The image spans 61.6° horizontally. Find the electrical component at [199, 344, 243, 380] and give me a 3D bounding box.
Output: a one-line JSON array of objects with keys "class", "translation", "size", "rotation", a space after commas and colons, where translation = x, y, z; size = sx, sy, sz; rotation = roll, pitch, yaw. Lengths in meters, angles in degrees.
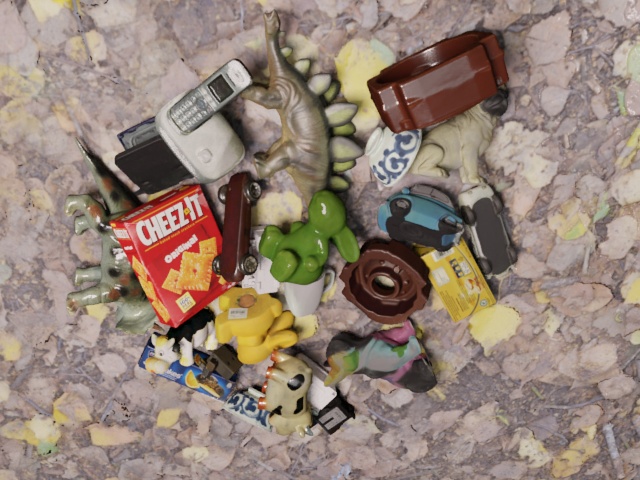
[{"class": "electrical component", "translation": [-0.206, 0.254, 1.117], "size": [0.078, 0.102, 0.045], "rotation": [44, 107, -3]}]

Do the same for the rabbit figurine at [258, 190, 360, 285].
[{"class": "rabbit figurine", "translation": [-0.002, -0.003, 0.957], "size": [0.159, 0.121, 0.170], "rotation": [23, 112, -29]}]

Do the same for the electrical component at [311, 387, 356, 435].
[{"class": "electrical component", "translation": [0.012, 0.392, 1.202], "size": [0.119, 0.048, 0.074], "rotation": [-33, 108, 8]}]

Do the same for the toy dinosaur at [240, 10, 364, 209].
[{"class": "toy dinosaur", "translation": [-0.025, -0.165, 0.960], "size": [0.199, 0.105, 0.470], "rotation": [-12, 122, -2]}]

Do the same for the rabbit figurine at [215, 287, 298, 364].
[{"class": "rabbit figurine", "translation": [-0.130, 0.181, 1.098], "size": [0.162, 0.122, 0.173], "rotation": [-6, 126, -10]}]

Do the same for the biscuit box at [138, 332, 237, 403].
[{"class": "biscuit box", "translation": [-0.277, 0.268, 1.135], "size": [0.202, 0.063, 0.059], "rotation": [26, 107, -12]}]

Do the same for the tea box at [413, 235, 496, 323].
[{"class": "tea box", "translation": [0.269, 0.068, 1.077], "size": [0.098, 0.068, 0.169], "rotation": [-27, 110, 10]}]

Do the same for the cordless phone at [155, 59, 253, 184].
[{"class": "cordless phone", "translation": [-0.159, -0.192, 0.869], "size": [0.184, 0.089, 0.146], "rotation": [-30, 106, 26]}]

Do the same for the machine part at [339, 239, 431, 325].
[{"class": "machine part", "translation": [0.128, 0.080, 1.051], "size": [0.180, 0.056, 0.179], "rotation": [12, 126, 17]}]

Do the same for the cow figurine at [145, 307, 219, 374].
[{"class": "cow figurine", "translation": [-0.273, 0.193, 1.056], "size": [0.068, 0.167, 0.098], "rotation": [8, 107, 27]}]

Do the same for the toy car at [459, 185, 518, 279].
[{"class": "toy car", "translation": [0.330, -0.013, 1.056], "size": [0.073, 0.056, 0.201], "rotation": [-24, 111, 0]}]

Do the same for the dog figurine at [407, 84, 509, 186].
[{"class": "dog figurine", "translation": [0.240, -0.202, 0.968], "size": [0.172, 0.121, 0.190], "rotation": [7, 96, -9]}]

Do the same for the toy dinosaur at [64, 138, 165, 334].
[{"class": "toy dinosaur", "translation": [-0.371, 0.020, 1.015], "size": [0.192, 0.131, 0.404], "rotation": [1, 107, -16]}]

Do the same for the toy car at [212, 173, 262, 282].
[{"class": "toy car", "translation": [-0.150, -0.022, 0.990], "size": [0.053, 0.089, 0.202], "rotation": [14, 74, -47]}]

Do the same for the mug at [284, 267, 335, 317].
[{"class": "mug", "translation": [-0.024, 0.096, 1.077], "size": [0.109, 0.081, 0.107], "rotation": [-17, 133, -30]}]

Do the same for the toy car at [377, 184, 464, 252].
[{"class": "toy car", "translation": [0.193, -0.051, 1.004], "size": [0.162, 0.103, 0.109], "rotation": [16, 151, 16]}]

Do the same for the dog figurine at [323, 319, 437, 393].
[{"class": "dog figurine", "translation": [0.116, 0.262, 1.129], "size": [0.219, 0.108, 0.191], "rotation": [-22, 113, 11]}]

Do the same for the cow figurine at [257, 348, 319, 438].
[{"class": "cow figurine", "translation": [-0.059, 0.320, 1.086], "size": [0.127, 0.085, 0.194], "rotation": [15, 122, 3]}]

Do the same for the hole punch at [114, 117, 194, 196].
[{"class": "hole punch", "translation": [-0.296, -0.155, 0.971], "size": [0.142, 0.092, 0.115], "rotation": [-24, 140, 6]}]

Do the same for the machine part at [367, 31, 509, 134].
[{"class": "machine part", "translation": [0.186, -0.257, 0.878], "size": [0.201, 0.201, 0.087], "rotation": [-26, 112, 7]}]
